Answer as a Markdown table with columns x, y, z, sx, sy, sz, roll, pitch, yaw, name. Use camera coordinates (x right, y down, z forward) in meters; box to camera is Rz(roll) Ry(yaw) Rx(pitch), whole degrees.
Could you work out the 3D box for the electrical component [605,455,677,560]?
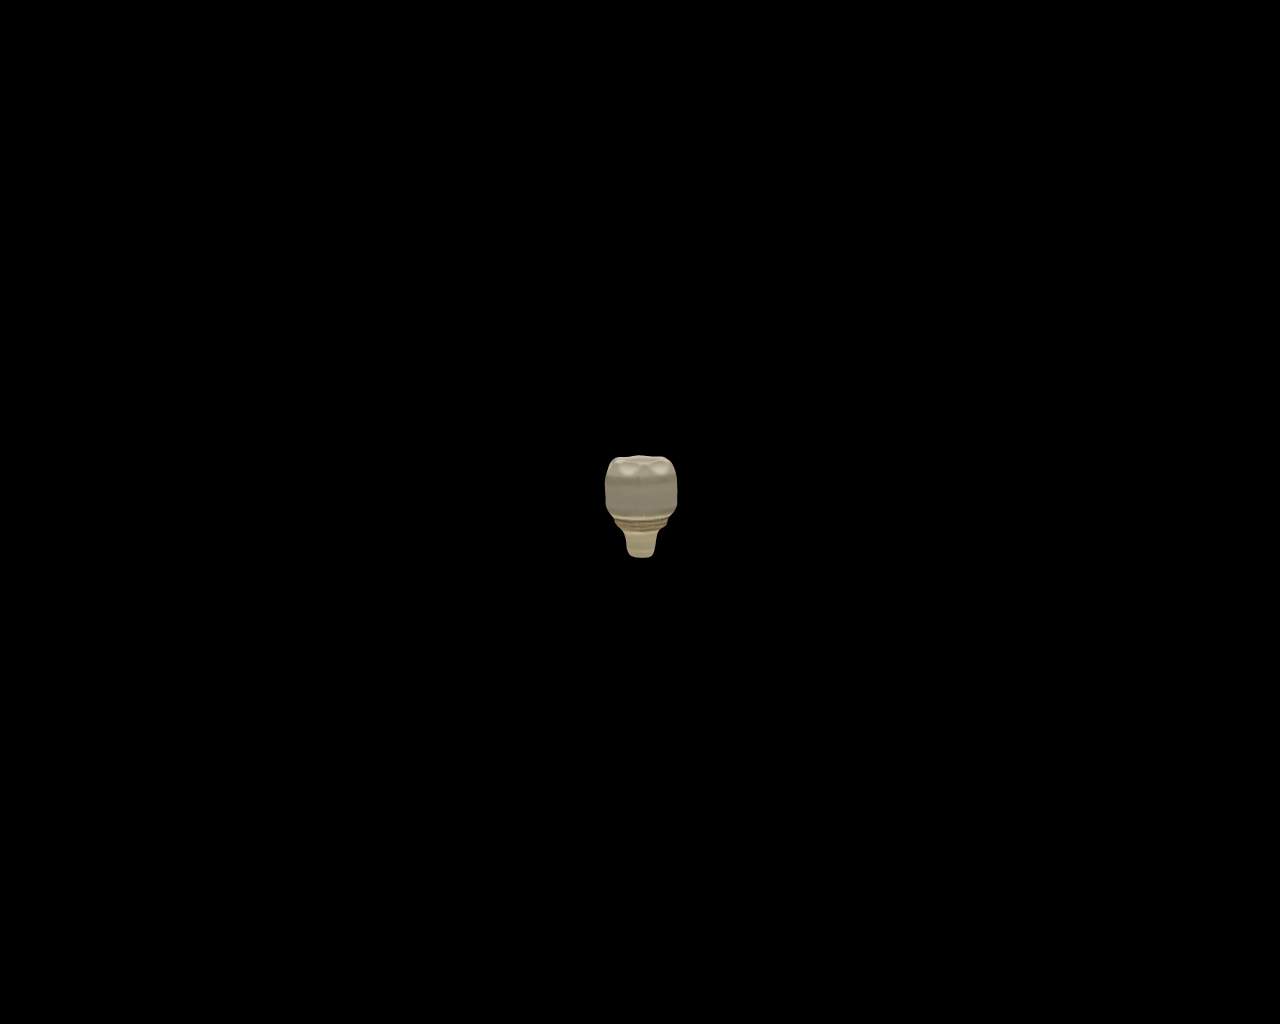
| x | y | z | sx | sy | sz | roll | pitch | yaw | name |
| --- | --- | --- | --- | --- | --- | --- | --- | --- | --- |
| 0.001 | -0.003 | 0.650 | 0.043 | 0.062 | 0.043 | 0 | 9 | 0 | electrical component |
